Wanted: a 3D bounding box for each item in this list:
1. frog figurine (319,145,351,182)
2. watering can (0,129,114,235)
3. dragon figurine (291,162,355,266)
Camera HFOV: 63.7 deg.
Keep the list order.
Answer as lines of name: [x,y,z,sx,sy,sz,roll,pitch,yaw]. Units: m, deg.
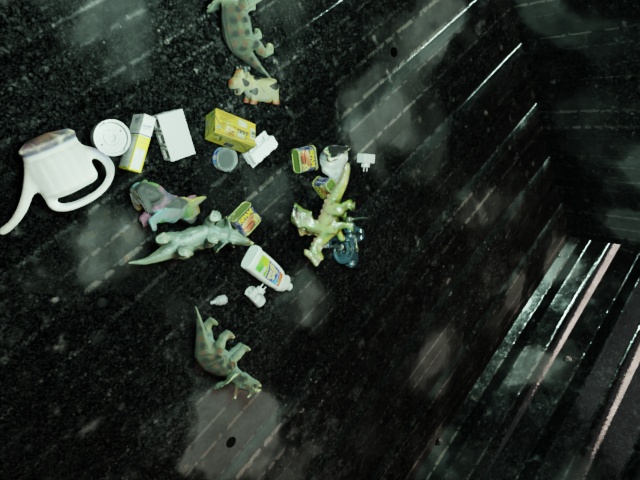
frog figurine: [0.063,-0.309,2.128,0.123,0.140,0.155,20,141,22]
watering can: [-0.759,-0.173,1.435,0.104,0.351,0.221,19,135,56]
dragon figurine: [0.006,-0.103,2.037,0.122,0.243,0.409,-172,81,-74]
